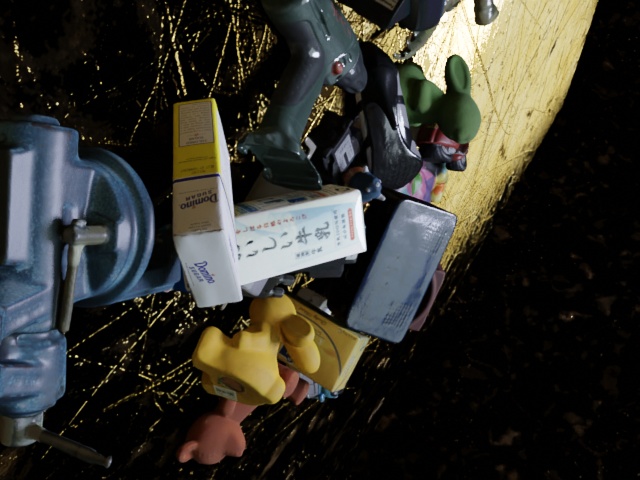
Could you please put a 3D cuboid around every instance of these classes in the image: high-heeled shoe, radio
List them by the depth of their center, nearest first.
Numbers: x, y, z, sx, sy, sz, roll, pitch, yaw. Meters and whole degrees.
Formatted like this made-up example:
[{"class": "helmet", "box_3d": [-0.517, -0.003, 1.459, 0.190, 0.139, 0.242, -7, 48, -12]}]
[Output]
[{"class": "high-heeled shoe", "box_3d": [0.097, -0.180, 0.825, 0.086, 0.145, 0.248, -17, 159, 2]}, {"class": "radio", "box_3d": [0.111, 0.040, 0.852, 0.131, 0.073, 0.229, 18, 99, -31]}]

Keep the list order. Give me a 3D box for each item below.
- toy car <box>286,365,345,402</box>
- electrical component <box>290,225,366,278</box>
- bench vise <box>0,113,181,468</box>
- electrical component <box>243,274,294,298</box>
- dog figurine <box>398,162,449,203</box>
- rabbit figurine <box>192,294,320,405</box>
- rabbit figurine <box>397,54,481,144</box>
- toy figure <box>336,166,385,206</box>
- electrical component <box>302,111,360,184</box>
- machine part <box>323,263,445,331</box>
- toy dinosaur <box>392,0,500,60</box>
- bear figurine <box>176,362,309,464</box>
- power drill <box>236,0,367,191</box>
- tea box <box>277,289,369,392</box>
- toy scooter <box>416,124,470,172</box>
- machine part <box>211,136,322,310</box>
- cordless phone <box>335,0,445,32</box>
[{"class": "toy car", "box_3d": [-0.018, 0.263, 1.086, 0.103, 0.109, 0.161, -26, 133, -27]}, {"class": "electrical component", "box_3d": [-0.002, -0.002, 0.786, 0.134, 0.058, 0.114, 1, 127, -20]}, {"class": "bench vise", "box_3d": [-0.172, 0.027, 0.407, 0.240, 0.129, 0.223, -9, 93, -71]}, {"class": "electrical component", "box_3d": [-0.087, 0.059, 0.758, 0.094, 0.021, 0.063, 11, 139, -28]}, {"class": "dog figurine", "box_3d": [0.171, -0.125, 1.046, 0.191, 0.109, 0.219, -58, 155, -8]}, {"class": "rabbit figurine", "box_3d": [-0.081, 0.140, 0.774, 0.173, 0.163, 0.121, -66, 153, -43]}, {"class": "rabbit figurine", "box_3d": [0.192, -0.219, 0.892, 0.159, 0.170, 0.121, -54, 157, -17]}, {"class": "toy figure", "box_3d": [0.056, -0.081, 0.820, 0.058, 0.064, 0.154, -58, -168, 4]}, {"class": "electrical component", "box_3d": [0.020, -0.124, 0.792, 0.075, 0.048, 0.119, -54, 155, -18]}, {"class": "machine part", "box_3d": [0.121, 0.080, 1.032, 0.087, 0.201, 0.200, -108, -143, -69]}, {"class": "toy dinosaur", "box_3d": [0.217, -0.427, 0.810, 0.471, 0.105, 0.198, -67, 152, -13]}, {"class": "bear figurine", "box_3d": [-0.122, 0.275, 0.839, 0.196, 0.132, 0.120, -61, 157, -20]}, {"class": "power drill", "box_3d": [-0.007, -0.162, 0.604, 0.207, 0.086, 0.231, -69, 155, -11]}, {"class": "tea box", "box_3d": [-0.019, 0.157, 0.865, 0.098, 0.170, 0.068, -64, 160, 0]}, {"class": "toy scooter", "box_3d": [0.240, -0.204, 1.004, 0.184, 0.075, 0.135, 3, 96, -56]}, {"class": "machine part", "box_3d": [-0.069, -0.020, 0.678, 0.243, 0.079, 0.079, -61, 158, -5]}, {"class": "cordless phone", "box_3d": [0.100, -0.295, 0.625, 0.184, 0.147, 0.088, -15, 140, -53]}]
